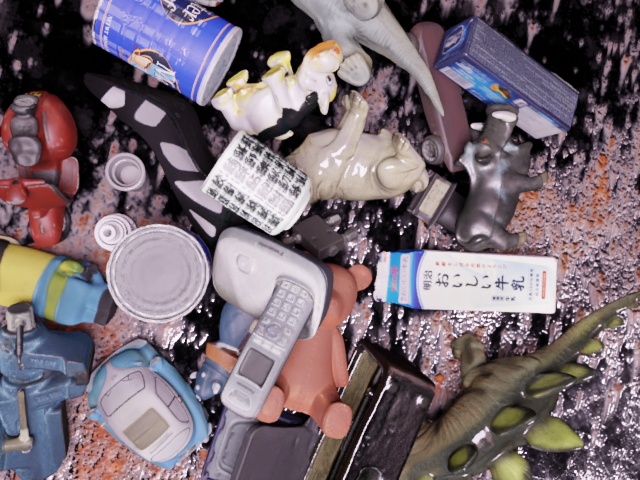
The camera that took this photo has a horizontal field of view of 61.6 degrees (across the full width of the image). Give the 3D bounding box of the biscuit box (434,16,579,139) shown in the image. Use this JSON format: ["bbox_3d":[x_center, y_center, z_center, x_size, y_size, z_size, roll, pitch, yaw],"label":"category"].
[{"bbox_3d":[0.248,-0.209,0.707,0.202,0.059,0.063,26,76,-24],"label":"biscuit box"}]

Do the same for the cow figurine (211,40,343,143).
[{"bbox_3d":[-0.036,-0.168,0.638,0.098,0.167,0.068,57,37,-32],"label":"cow figurine"}]

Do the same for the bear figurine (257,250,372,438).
[{"bbox_3d":[-0.002,0.118,0.658,0.120,0.132,0.195,19,93,-8],"label":"bear figurine"}]

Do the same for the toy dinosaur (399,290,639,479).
[{"bbox_3d":[0.226,0.202,0.661,0.471,0.199,0.105,-45,105,-5],"label":"toy dinosaur"}]

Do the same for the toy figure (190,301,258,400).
[{"bbox_3d":[-0.108,0.127,0.670,0.058,0.064,0.154,26,84,-18],"label":"toy figure"}]

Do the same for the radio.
[{"bbox_3d":[0.050,0.250,0.664,0.073,0.131,0.229,24,86,-12],"label":"radio"}]

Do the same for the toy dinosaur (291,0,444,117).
[{"bbox_3d":[0.008,-0.319,0.658,0.404,0.131,0.192,41,39,-24],"label":"toy dinosaur"}]

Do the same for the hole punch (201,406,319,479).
[{"bbox_3d":[-0.077,0.269,0.674,0.115,0.092,0.142,22,83,-39],"label":"hole punch"}]

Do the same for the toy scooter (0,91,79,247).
[{"bbox_3d":[-0.317,-0.084,0.596,0.075,0.135,0.183,-4,90,-9],"label":"toy scooter"}]

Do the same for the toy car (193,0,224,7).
[{"bbox_3d":[-0.195,-0.362,0.647,0.201,0.073,0.056,41,80,-8],"label":"toy car"}]

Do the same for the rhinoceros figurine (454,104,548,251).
[{"bbox_3d":[0.220,-0.076,0.684,0.112,0.073,0.190,15,86,-12],"label":"rhinoceros figurine"}]

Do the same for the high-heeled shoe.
[{"bbox_3d":[-0.193,-0.098,0.658,0.249,0.086,0.145,26,108,8],"label":"high-heeled shoe"}]

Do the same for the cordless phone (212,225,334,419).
[{"bbox_3d":[-0.077,0.089,0.597,0.147,0.088,0.184,24,77,20],"label":"cordless phone"}]

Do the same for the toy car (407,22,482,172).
[{"bbox_3d":[0.160,-0.190,0.722,0.089,0.053,0.202,-18,95,-30],"label":"toy car"}]

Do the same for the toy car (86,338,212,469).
[{"bbox_3d":[-0.205,0.204,0.634,0.109,0.103,0.161,-38,94,-7],"label":"toy car"}]

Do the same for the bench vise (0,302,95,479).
[{"bbox_3d":[-0.372,0.172,0.575,0.241,0.129,0.223,-1,124,-17],"label":"bench vise"}]

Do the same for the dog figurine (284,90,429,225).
[{"bbox_3d":[0.023,-0.069,0.683,0.172,0.121,0.190,42,96,1],"label":"dog figurine"}]

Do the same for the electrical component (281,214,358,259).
[{"bbox_3d":[-0.001,-0.002,0.686,0.094,0.021,0.063,-24,51,-29],"label":"electrical component"}]

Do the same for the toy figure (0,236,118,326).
[{"bbox_3d":[-0.324,0.048,0.618,0.180,0.089,0.082,21,81,-7],"label":"toy figure"}]

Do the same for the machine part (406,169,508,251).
[{"bbox_3d":[0.190,-0.033,0.737,0.139,0.039,0.084,29,77,-7],"label":"machine part"}]
